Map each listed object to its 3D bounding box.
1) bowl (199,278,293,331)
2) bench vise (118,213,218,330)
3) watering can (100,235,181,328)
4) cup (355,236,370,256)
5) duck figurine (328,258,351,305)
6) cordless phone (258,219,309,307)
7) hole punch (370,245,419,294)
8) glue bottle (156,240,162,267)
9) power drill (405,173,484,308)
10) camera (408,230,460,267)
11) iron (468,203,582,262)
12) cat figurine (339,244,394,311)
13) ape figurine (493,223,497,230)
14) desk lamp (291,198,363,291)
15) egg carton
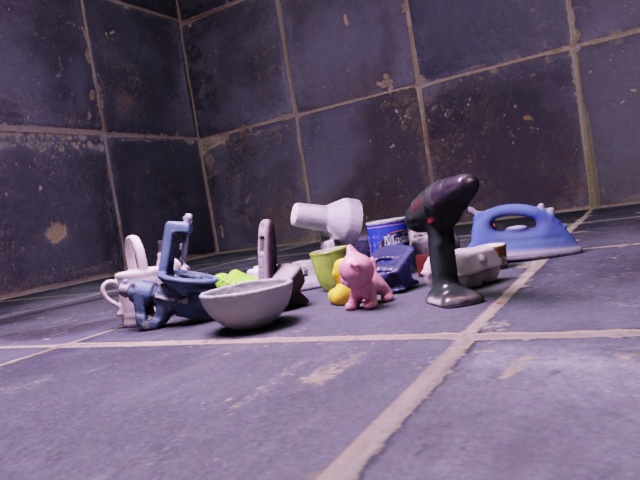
[{"bbox_3d":[-0.125,0.117,1.009,0.167,0.075,0.167,-9,3,1],"label":"bowl"},{"bbox_3d":[-0.304,0.064,1.144,0.207,0.220,0.121,-9,3,-12],"label":"bench vise"},{"bbox_3d":[-0.387,0.084,1.252,0.100,0.194,0.173,-6,4,37],"label":"watering can"},{"bbox_3d":[0.147,0.034,1.652,0.117,0.095,0.092,-7,3,30],"label":"cup"},{"bbox_3d":[0.050,0.079,1.129,0.077,0.086,0.104,-9,3,0],"label":"duck figurine"},{"bbox_3d":[-0.094,0.048,1.183,0.094,0.185,0.147,-10,3,-29],"label":"cordless phone"},{"bbox_3d":[0.141,0.060,1.183,0.108,0.091,0.101,-6,4,39],"label":"hole punch"},{"bbox_3d":[-0.362,0.086,1.344,0.037,0.173,0.078,-10,3,-22],"label":"glue bottle"},{"bbox_3d":[0.211,0.002,0.950,0.076,0.208,0.229,-9,3,-14],"label":"power drill"},{"bbox_3d":[0.305,0.014,1.534,0.137,0.101,0.143,-9,3,-1],"label":"camera"},{"bbox_3d":[0.478,-0.025,1.367,0.257,0.141,0.119,-7,3,23],"label":"iron"},{"bbox_3d":[0.077,0.063,1.037,0.067,0.118,0.128,-7,3,30],"label":"cat figurine"},{"bbox_3d":[0.443,-0.001,1.489,0.077,0.092,0.076,-8,3,9],"label":"ape figurine"},{"bbox_3d":[0.013,0.005,1.435,0.203,0.213,0.117,-9,3,-17],"label":"desk lamp"},{"bbox_3d":[0.274,0.055,1.102,0.151,0.069,0.107,-11,4,-38],"label":"egg carton"}]
